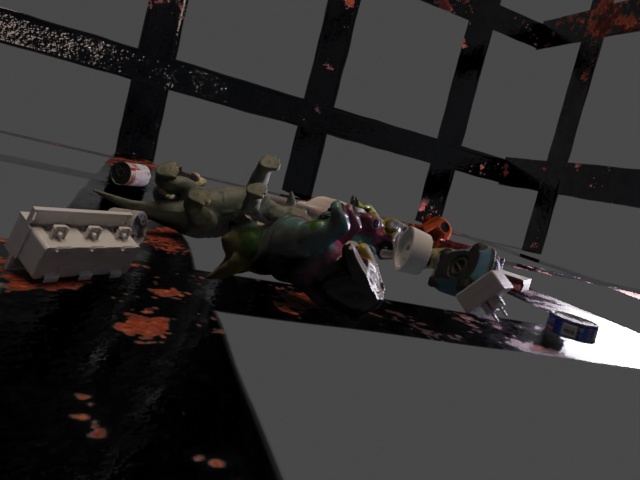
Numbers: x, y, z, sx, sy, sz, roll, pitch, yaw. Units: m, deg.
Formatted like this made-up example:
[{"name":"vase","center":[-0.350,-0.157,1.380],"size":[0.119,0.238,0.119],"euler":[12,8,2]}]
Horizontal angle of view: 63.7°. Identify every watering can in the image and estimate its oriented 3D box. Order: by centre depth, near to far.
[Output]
[{"name":"watering can","center":[0.005,-0.078,1.552],"size":[0.226,0.103,0.347],"euler":[21,9,41]}]

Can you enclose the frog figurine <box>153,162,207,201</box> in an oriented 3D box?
[{"name":"frog figurine","center":[-0.301,-0.085,1.177],"size":[0.137,0.125,0.156],"euler":[7,-31,12]}]

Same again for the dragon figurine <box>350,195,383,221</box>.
[{"name":"dragon figurine","center":[0.212,-0.058,1.850],"size":[0.242,0.121,0.413],"euler":[21,7,-10]}]
